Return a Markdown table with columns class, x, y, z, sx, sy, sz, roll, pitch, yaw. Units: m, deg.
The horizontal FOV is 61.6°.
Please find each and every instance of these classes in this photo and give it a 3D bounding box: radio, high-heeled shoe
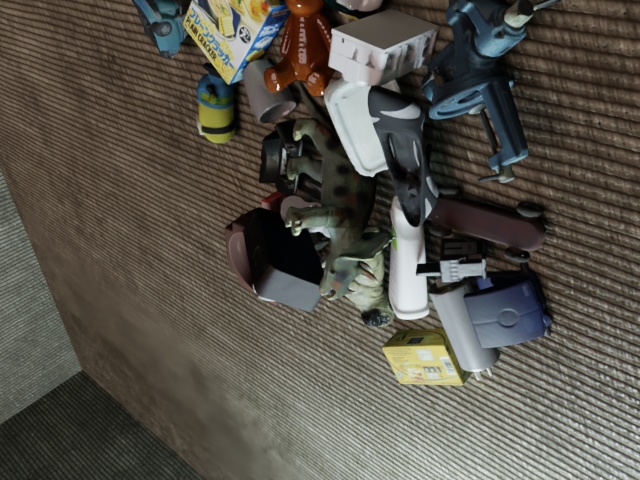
| class | x | y | z | sx | sy | sz | roll | pitch | yaw |
| --- | --- | --- | --- | --- | --- | --- | --- | --- | --- |
| radio | -0.075 | 0.033 | 1.076 | 0.073 | 0.131 | 0.230 | -58 | 30 | 23 |
| high-heeled shoe | 0.118 | -0.117 | 0.811 | 0.086 | 0.248 | 0.145 | 8 | 79 | 37 |

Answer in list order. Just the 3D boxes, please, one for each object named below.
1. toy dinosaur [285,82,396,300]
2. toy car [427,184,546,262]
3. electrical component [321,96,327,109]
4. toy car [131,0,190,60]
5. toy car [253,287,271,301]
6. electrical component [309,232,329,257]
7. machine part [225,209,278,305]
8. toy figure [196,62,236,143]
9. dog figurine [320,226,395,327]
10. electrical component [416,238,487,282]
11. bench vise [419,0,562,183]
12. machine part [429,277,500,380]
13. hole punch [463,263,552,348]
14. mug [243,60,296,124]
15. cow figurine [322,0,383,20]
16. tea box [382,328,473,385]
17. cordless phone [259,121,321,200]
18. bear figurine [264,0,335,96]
| class | x | y | z | sx | sy | sz | roll | pitch | yaw |
| --- | --- | --- | --- | --- | --- | --- | --- | --- | --- |
| toy dinosaur | 0.038 | -0.100 | 0.970 | 0.131 | 0.192 | 0.404 | 142 | 133 | -72 |
| toy car | 0.264 | -0.033 | 0.872 | 0.202 | 0.053 | 0.089 | 20 | 115 | 36 |
| electrical component | 0.038 | -0.254 | 0.964 | 0.094 | 0.021 | 0.063 | 44 | 140 | 14 |
| toy car | -0.311 | -0.455 | 1.104 | 0.109 | 0.103 | 0.161 | 54 | 169 | 13 |
| toy car | -0.048 | 0.091 | 1.192 | 0.056 | 0.202 | 0.073 | -104 | 7 | -53 |
| electrical component | -0.002 | -0.005 | 1.173 | 0.102 | 0.045 | 0.078 | -50 | 51 | 48 |
| machine part | -0.131 | 0.040 | 1.301 | 0.202 | 0.087 | 0.200 | 25 | 134 | 29 |
| toy figure | -0.222 | -0.291 | 1.156 | 0.089 | 0.082 | 0.180 | 39 | 136 | 22 |
| dog figurine | 0.112 | 0.078 | 1.096 | 0.190 | 0.121 | 0.172 | 36 | 125 | -19 |
| electrical component | 0.222 | 0.033 | 0.915 | 0.119 | 0.075 | 0.047 | -1 | 121 | 19 |
| bench vise | 0.227 | -0.199 | 0.719 | 0.224 | 0.129 | 0.240 | -26 | 80 | 59 |
| machine part | 0.266 | 0.151 | 0.986 | 0.079 | 0.079 | 0.243 | -10 | 108 | 48 |
| hole punch | 0.314 | 0.117 | 0.905 | 0.116 | 0.092 | 0.142 | -10 | 106 | 44 |
| mug | -0.108 | -0.289 | 1.051 | 0.109 | 0.081 | 0.107 | -31 | 81 | 61 |
| cow figurine | 0.020 | -0.385 | 0.798 | 0.167 | 0.068 | 0.098 | 15 | 146 | -8 |
| tea box | 0.222 | 0.238 | 1.100 | 0.170 | 0.068 | 0.098 | -13 | 107 | 50 |
| cordless phone | -0.025 | -0.143 | 1.081 | 0.184 | 0.089 | 0.146 | 26 | 134 | 16 |
| bear figurine | -0.026 | -0.352 | 0.879 | 0.120 | 0.132 | 0.195 | 13 | 133 | 19 |
